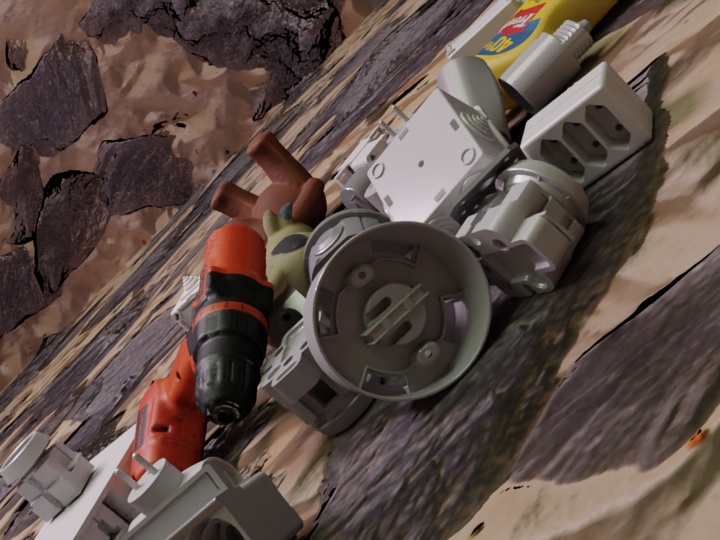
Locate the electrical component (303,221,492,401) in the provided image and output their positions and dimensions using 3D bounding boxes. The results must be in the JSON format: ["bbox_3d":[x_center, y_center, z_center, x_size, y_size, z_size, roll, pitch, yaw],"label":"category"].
[{"bbox_3d":[0.018,0.025,0.613,0.099,0.099,0.064,-51,8,-17],"label":"electrical component"}]

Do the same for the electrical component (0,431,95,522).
[{"bbox_3d":[-0.251,0.161,0.857,0.066,0.055,0.048,-41,14,21],"label":"electrical component"}]

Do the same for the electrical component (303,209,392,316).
[{"bbox_3d":[0.000,0.000,0.775,0.080,0.080,0.051,-44,19,11],"label":"electrical component"}]

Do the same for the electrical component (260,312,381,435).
[{"bbox_3d":[-0.024,0.069,0.694,0.058,0.057,0.078,-43,14,16],"label":"electrical component"}]

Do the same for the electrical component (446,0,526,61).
[{"bbox_3d":[0.136,-0.216,1.019,0.096,0.061,0.061,-41,13,16],"label":"electrical component"}]

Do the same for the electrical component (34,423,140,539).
[{"bbox_3d":[-0.205,0.212,0.828,0.105,0.060,0.186,-38,16,31],"label":"electrical component"}]

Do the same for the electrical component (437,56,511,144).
[{"bbox_3d":[0.092,-0.120,0.880,0.079,0.043,0.077,86,173,-59],"label":"electrical component"}]

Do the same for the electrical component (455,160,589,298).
[{"bbox_3d":[0.094,-0.025,0.607,0.057,0.058,0.078,-55,16,-22],"label":"electrical component"}]

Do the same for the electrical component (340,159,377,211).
[{"bbox_3d":[0.013,-0.087,1.064,0.078,0.040,0.040,-52,15,-26],"label":"electrical component"}]

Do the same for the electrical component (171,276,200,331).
[{"bbox_3d":[-0.132,0.035,1.034,0.062,0.096,0.061,-40,15,23],"label":"electrical component"}]

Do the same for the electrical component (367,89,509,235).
[{"bbox_3d":[0.058,-0.066,0.750,0.099,0.048,0.099,-49,42,22],"label":"electrical component"}]

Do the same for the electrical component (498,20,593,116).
[{"bbox_3d":[0.154,-0.167,0.860,0.081,0.043,0.043,-46,13,2],"label":"electrical component"}]

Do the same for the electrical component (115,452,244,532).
[{"bbox_3d":[-0.128,0.153,0.721,0.077,0.079,0.043,-41,15,22],"label":"electrical component"}]

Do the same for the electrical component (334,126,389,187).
[{"bbox_3d":[0.016,-0.112,1.123,0.081,0.042,0.064,-53,16,-22],"label":"electrical component"}]

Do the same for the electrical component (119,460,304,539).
[{"bbox_3d":[-0.093,0.169,0.602,0.121,0.078,0.063,-42,-7,20],"label":"electrical component"}]

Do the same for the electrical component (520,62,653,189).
[{"bbox_3d":[0.144,-0.096,0.677,0.066,0.047,0.076,-38,16,33],"label":"electrical component"}]

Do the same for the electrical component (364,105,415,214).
[{"bbox_3d":[0.049,-0.115,0.963,0.138,0.074,0.052,-51,14,-15],"label":"electrical component"}]
